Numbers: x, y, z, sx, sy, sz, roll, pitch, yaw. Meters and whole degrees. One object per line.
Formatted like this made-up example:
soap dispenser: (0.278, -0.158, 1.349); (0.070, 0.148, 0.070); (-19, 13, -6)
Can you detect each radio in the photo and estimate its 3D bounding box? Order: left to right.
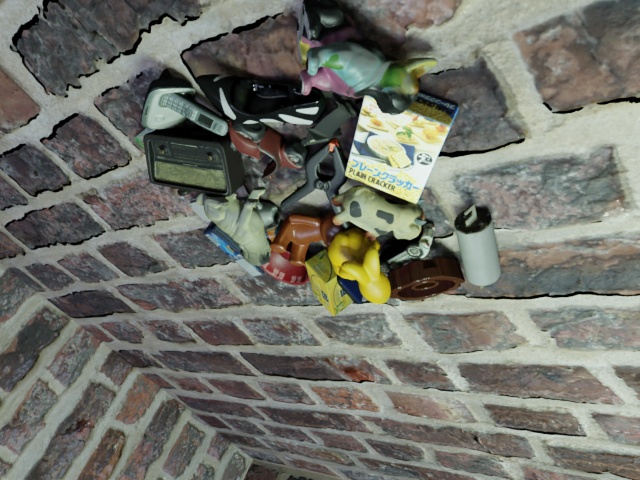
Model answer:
radio: (-0.292, -0.186, 1.242); (0.230, 0.073, 0.130); (10, 122, 20)

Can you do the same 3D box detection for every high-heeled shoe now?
high-heeled shoe: (-0.113, -0.279, 1.028); (0.249, 0.086, 0.145); (18, 166, -15)

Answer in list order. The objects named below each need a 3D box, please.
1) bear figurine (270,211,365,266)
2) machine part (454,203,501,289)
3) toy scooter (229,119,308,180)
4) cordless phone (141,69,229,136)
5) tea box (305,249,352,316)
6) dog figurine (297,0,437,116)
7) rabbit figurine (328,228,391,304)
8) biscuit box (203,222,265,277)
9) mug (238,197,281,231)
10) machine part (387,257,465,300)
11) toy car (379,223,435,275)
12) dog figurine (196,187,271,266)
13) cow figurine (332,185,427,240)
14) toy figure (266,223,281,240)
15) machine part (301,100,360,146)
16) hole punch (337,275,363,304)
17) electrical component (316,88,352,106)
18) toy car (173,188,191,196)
bear figurine: (-0.002, -0.008, 1.287); (0.196, 0.132, 0.120); (6, 157, 36)
machine part: (0.334, 0.016, 1.133); (0.079, 0.079, 0.242); (4, 138, 30)
toy scooter: (-0.125, -0.193, 1.175); (0.184, 0.075, 0.135); (28, 146, -10)
cordless phone: (-0.291, -0.271, 1.180); (0.184, 0.089, 0.146); (30, 145, -11)
tea box: (0.024, 0.116, 1.435); (0.098, 0.068, 0.169); (45, 160, 35)
dog figurine: (0.075, -0.300, 0.883); (0.219, 0.191, 0.108); (1, 164, -13)
rabbit figurine: (0.102, 0.059, 1.190); (0.173, 0.122, 0.162); (60, 176, 18)
biscuit box: (-0.232, 0.018, 1.524); (0.202, 0.063, 0.059); (44, 143, -22)
mug: (-0.160, -0.067, 1.363); (0.107, 0.081, 0.109); (-3, 127, 22)
machine part: (0.240, 0.090, 1.241); (0.179, 0.056, 0.179); (-8, 160, -3)
toy car: (0.195, 0.024, 1.235); (0.056, 0.073, 0.202); (33, 145, -14)
dog figurine: (-0.203, -0.026, 1.286); (0.173, 0.121, 0.190); (10, 119, 15)
cow figurine: (0.135, -0.056, 1.124); (0.195, 0.085, 0.127); (23, 145, -28)
toy figure: (-0.132, -0.017, 1.418); (0.155, 0.064, 0.057); (-9, 95, 34)
machine part: (0.024, -0.222, 1.035); (0.139, 0.084, 0.039); (-33, 74, 55)
hole punch: (0.108, 0.080, 1.337); (0.092, 0.116, 0.142); (-26, 125, 29)
electrical component: (0.018, -0.293, 0.994); (0.094, 0.021, 0.063); (44, 143, -24)
toy car: (-0.304, -0.162, 1.350); (0.202, 0.053, 0.089); (-3, 131, 30)
